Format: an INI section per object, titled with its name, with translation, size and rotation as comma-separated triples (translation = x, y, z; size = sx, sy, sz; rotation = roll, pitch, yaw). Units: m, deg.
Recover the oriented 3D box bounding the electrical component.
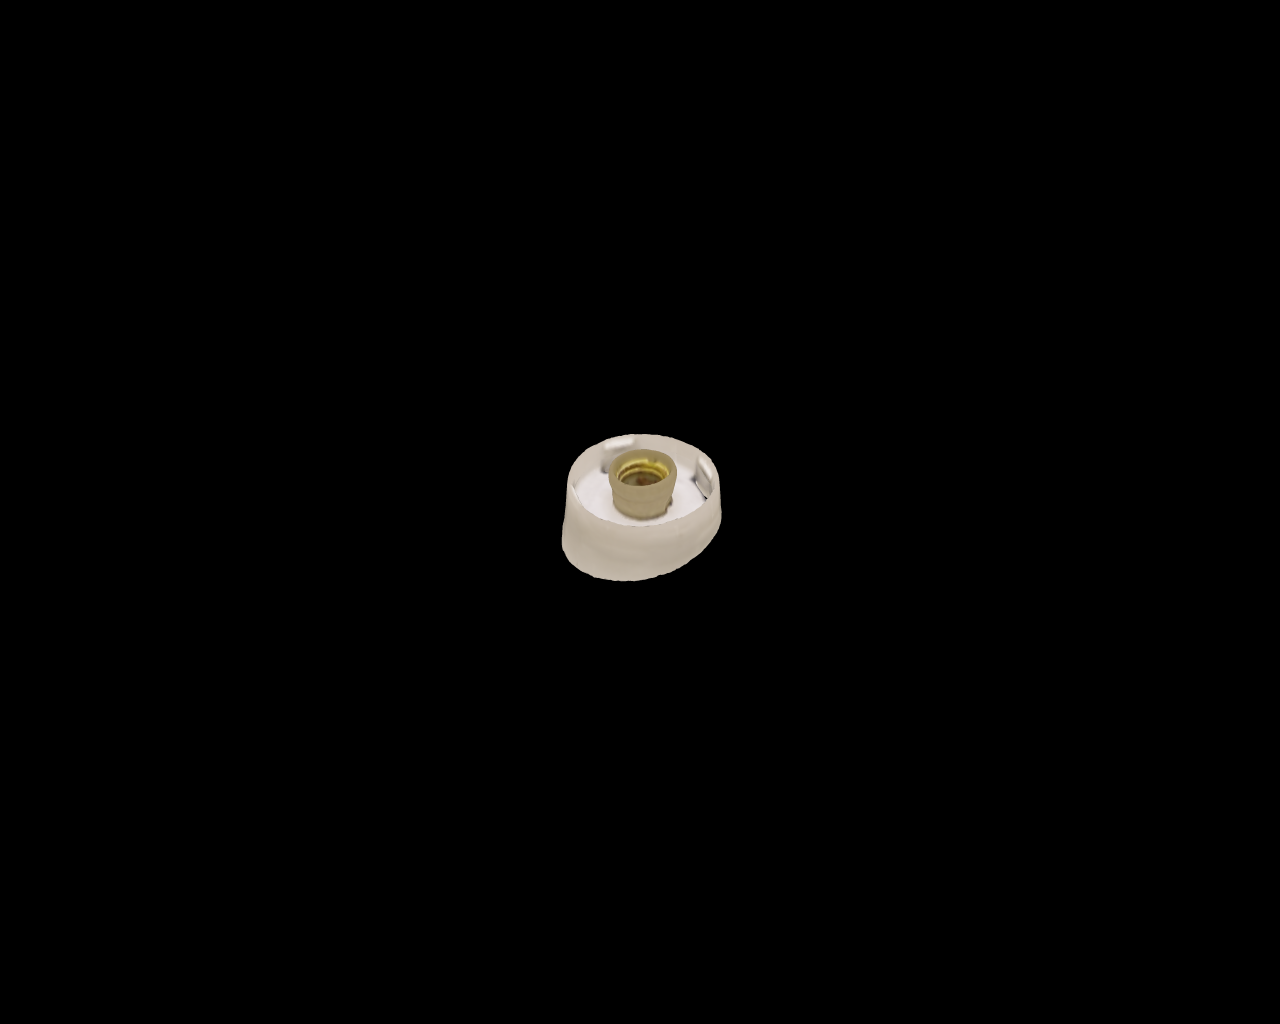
[electrical component]
translation = 0.001, -0.003, 0.650
size = 0.099, 0.064, 0.099
rotation = 0, 40, 0
